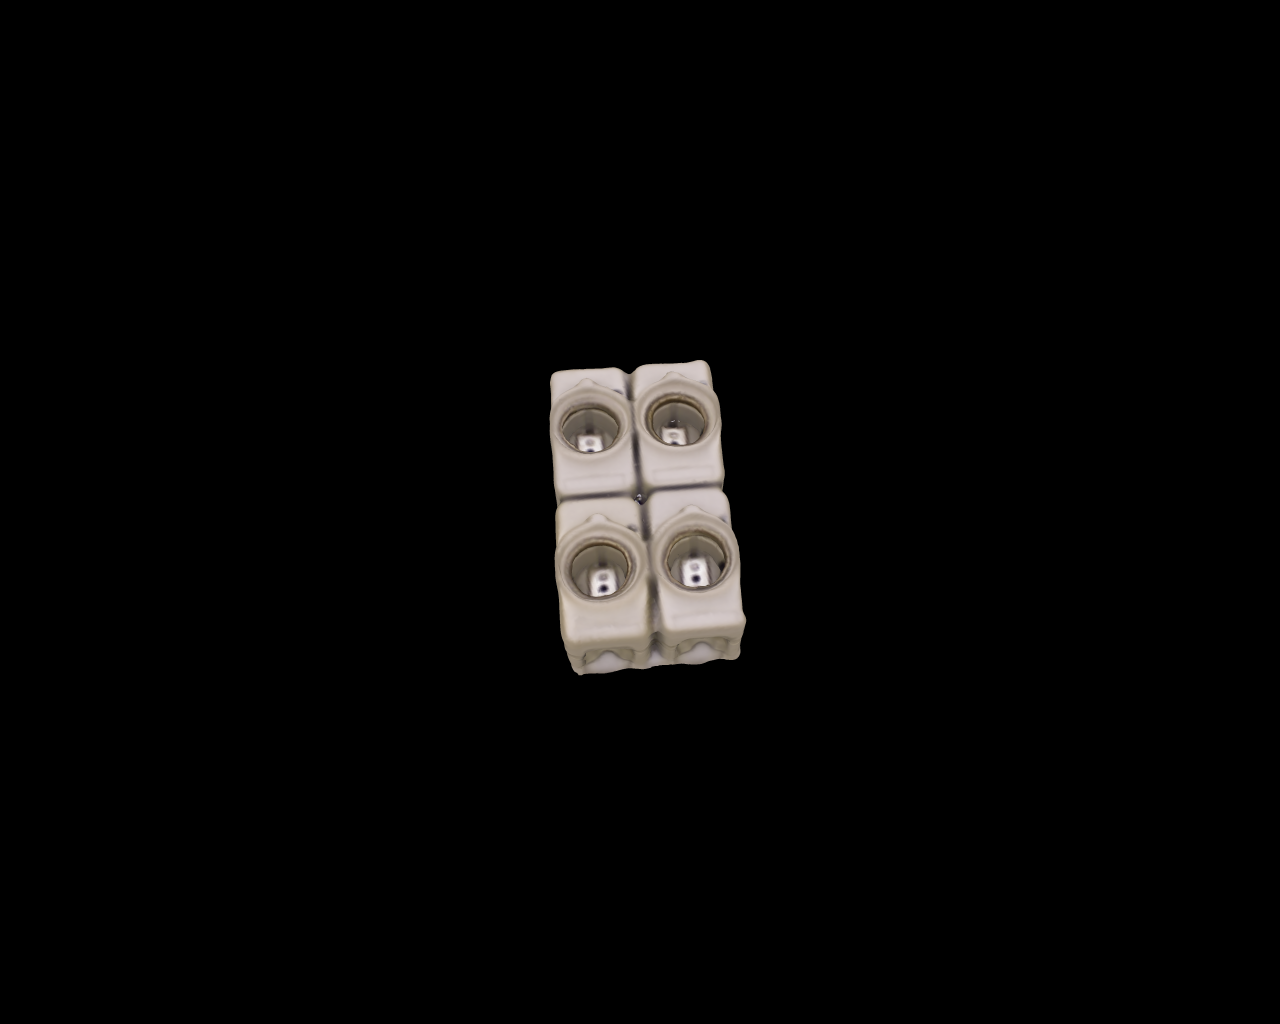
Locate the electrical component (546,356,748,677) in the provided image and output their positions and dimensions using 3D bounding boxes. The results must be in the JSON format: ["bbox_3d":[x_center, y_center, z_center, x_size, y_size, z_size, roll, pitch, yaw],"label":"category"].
[{"bbox_3d":[0.001,-0.003,0.650,0.105,0.186,0.060,-4,-28,-2],"label":"electrical component"}]
